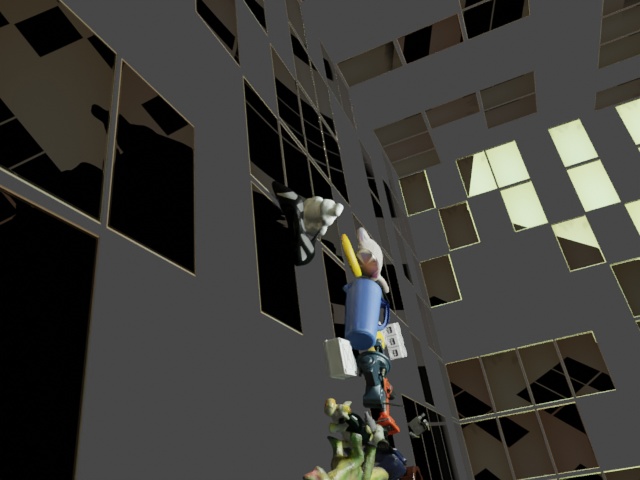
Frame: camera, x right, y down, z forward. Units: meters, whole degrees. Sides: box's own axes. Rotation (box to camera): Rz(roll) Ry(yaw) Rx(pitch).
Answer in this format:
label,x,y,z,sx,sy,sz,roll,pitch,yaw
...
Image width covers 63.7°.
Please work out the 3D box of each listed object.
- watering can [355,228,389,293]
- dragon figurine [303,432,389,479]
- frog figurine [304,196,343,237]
label,x,y,z,sx,sy,sz,roll,pitch,yaw
watering can,0.231,0.115,2.241,0.103,0.344,0.228,-19,-166,18
dragon figurine,0.084,0.633,1.280,0.121,0.249,0.403,-17,131,28
frog figurine,0.005,-0.083,1.655,0.159,0.141,0.120,-17,138,16
